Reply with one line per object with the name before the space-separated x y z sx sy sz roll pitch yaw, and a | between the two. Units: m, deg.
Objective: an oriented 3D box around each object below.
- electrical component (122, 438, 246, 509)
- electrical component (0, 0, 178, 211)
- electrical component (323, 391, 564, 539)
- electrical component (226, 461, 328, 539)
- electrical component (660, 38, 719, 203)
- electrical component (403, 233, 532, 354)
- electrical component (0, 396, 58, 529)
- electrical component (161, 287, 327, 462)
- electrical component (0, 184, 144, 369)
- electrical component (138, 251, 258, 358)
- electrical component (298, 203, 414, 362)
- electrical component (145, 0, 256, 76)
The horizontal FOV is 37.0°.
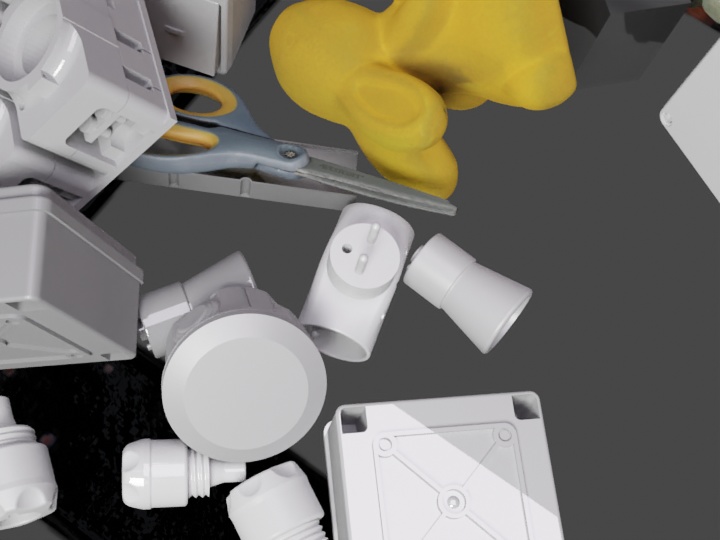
electrical component | -0.089 0.102 0.545 0.061 0.035 0.035 0 68 -10
electrical component | -0.170 -0.124 0.558 0.105 0.060 0.186 -37 54 24
electrical component | 0.042 0.122 0.544 0.109 0.056 0.108 -3 69 -9
electrical component | -0.037 0.131 0.536 0.043 0.043 0.062 -24 74 -17
electrical component | 0.245 -0.086 0.630 0.056 0.108 0.108 -26 74 -20
electrical component | 0.057 0.010 0.600 0.065 0.044 0.044 37 68 12
electrical component | -0.176 0.094 0.531 0.043 0.043 0.062 -15 70 -14
electrical component | -0.060 0.051 0.541 0.080 0.051 0.080 -4 111 -11
electrical component | -0.175 0.009 0.515 0.109 0.108 0.056 -5 70 12
electrical component | -0.087 0.021 0.575 0.065 0.044 0.044 -20 72 -10
electrical component | 0.000 0.000 0.574 0.043 0.079 0.077 21 67 1
electrical component | -0.097 -0.163 0.617 0.062 0.096 0.061 19 67 0
